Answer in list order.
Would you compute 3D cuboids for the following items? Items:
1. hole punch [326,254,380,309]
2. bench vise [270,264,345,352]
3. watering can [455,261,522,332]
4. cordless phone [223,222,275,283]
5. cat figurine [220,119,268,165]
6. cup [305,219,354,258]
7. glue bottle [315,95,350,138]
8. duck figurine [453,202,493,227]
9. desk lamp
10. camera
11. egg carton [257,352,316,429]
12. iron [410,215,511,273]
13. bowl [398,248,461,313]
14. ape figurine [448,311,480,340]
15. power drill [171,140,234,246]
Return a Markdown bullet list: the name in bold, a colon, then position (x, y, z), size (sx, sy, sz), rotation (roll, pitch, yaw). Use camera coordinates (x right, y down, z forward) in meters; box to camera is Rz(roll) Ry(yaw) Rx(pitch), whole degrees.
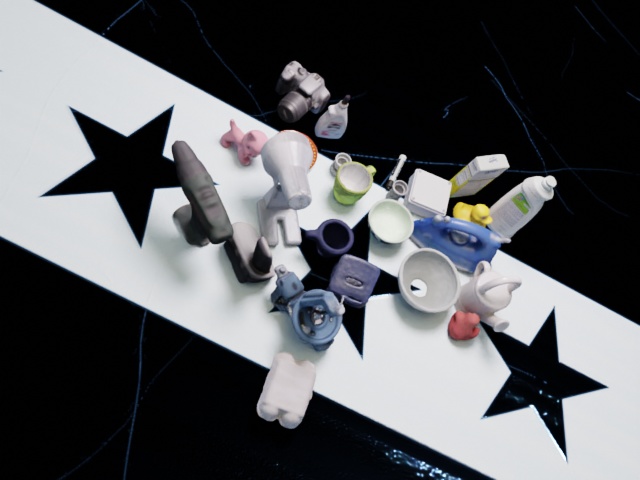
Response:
- **hole punch**: position (0.079, 0.100, 1.365), size (0.109, 0.091, 0.101), rotation (22, 63, -8)
- **bench vise**: position (-0.030, 0.141, 1.240), size (0.207, 0.219, 0.122), rotation (36, 62, -1)
- **watering can**: position (0.421, 0.135, 1.402), size (0.101, 0.194, 0.173), rotation (-21, 76, -24)
- **cordless phone**: position (-0.146, 0.011, 1.276), size (0.094, 0.185, 0.147), rotation (-24, 77, -25)
- **cat figurine**: position (-0.177, -0.248, 1.411), size (0.128, 0.117, 0.067), rotation (41, 62, 2)
- **cup**: position (0.013, 0.005, 1.380), size (0.118, 0.095, 0.091), rotation (7, 66, -15)
- **glue bottle**: position (0.044, -0.322, 1.482), size (0.078, 0.173, 0.037), rotation (-2, 69, -18)
- **duck figurine**: position (0.417, -0.070, 1.546), size (0.104, 0.086, 0.078), rotation (39, 62, 1)
- **desk lamp**: position (-0.076, -0.117, 1.335), size (0.118, 0.213, 0.203), rotation (-4, 70, -19)
- **camera**: position (-0.061, -0.387, 1.516), size (0.143, 0.100, 0.137), rotation (40, 62, 1)
- **egg carton**: position (-0.070, 0.324, 1.236), size (0.107, 0.069, 0.150), rotation (22, 63, -8)
- **iron**: position (0.351, -0.014, 1.471), size (0.258, 0.141, 0.119), rotation (21, 64, -9)
- **bowl**: position (0.260, 0.110, 1.428), size (0.168, 0.074, 0.167), rotation (7, 67, -15)
- **ape figurine**: position (0.361, 0.207, 1.410), size (0.076, 0.092, 0.078), rotation (-22, 76, -24)
- **power drill**: position (-0.270, -0.080, 1.260), size (0.076, 0.208, 0.229), rotation (-27, 78, -25)
